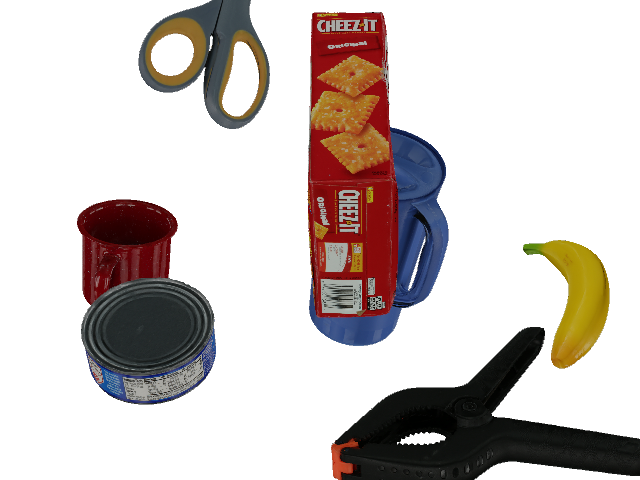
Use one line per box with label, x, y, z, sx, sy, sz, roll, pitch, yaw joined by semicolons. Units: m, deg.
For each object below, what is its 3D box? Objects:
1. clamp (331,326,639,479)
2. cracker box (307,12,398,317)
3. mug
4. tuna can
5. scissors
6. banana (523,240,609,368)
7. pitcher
clamp;0.106;0.124;0.754;0.210;0.036;0.164;-9;29;-8
cracker box;0.028;-0.066;0.908;0.072;0.213;0.164;-1;-43;2
mug;-0.186;0.023;1.004;0.093;0.081;0.117;10;29;3
tuna can;-0.111;0.065;0.699;0.086;0.034;0.086;0;42;0
scissors;-0.074;-0.171;0.725;0.096;0.202;0.016;5;-20;-18
banana;0.240;0.051;1.008;0.070;0.037;0.197;-28;25;17
pitcher;0.060;0.008;1.200;0.145;0.243;0.149;10;40;1
